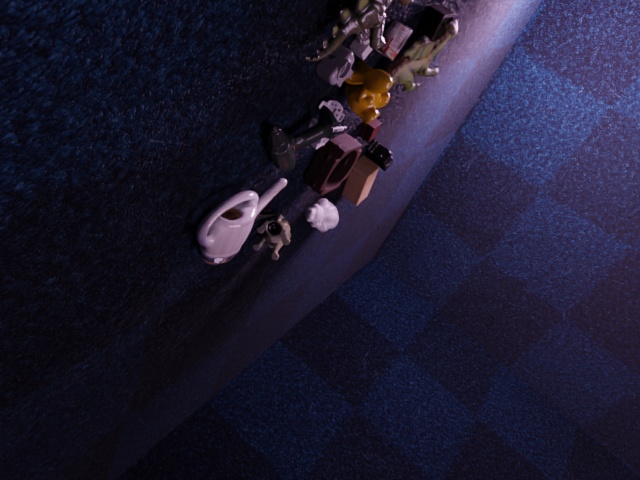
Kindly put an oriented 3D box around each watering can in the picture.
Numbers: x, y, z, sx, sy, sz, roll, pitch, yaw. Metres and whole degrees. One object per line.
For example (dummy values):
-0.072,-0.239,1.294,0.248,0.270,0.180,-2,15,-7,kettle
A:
-0.226,-0.056,1.454,0.352,0.105,0.220,-32,158,-52,watering can

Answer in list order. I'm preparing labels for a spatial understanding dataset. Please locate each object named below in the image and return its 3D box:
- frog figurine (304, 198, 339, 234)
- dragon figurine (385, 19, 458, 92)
0.006,-0.104,2.065,0.157,0.123,0.139,44,52,-67,frog figurine
0.273,-0.560,1.621,0.412,0.123,0.240,-36,169,-8,dragon figurine
